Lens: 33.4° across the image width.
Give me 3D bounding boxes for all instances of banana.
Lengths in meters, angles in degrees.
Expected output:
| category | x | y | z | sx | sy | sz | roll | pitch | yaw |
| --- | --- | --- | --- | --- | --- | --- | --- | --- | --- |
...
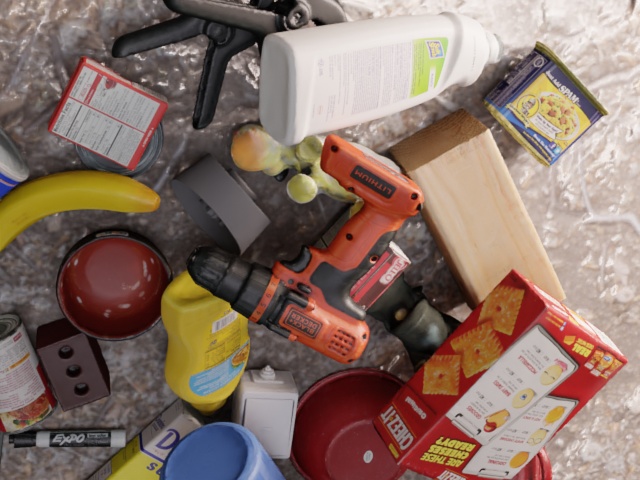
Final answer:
| category | x | y | z | sx | sy | sz | roll | pitch | yaw |
| --- | --- | --- | --- | --- | --- | --- | --- | --- | --- |
| banana | -0.247 | -0.031 | 1.017 | 0.198 | 0.037 | 0.069 | -20 | 105 | 17 |

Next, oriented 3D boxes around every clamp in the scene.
| category | x | y | z | sx | sy | sz | roll | pitch | yaw |
| --- | --- | --- | --- | --- | --- | --- | --- | --- | --- |
| clamp | -0.027 | -0.219 | 0.986 | 0.164 | 0.036 | 0.209 | -50 | 129 | -1 |
| clamp | -0.110 | -0.200 | 0.997 | 0.120 | 0.039 | 0.171 | 30 | 97 | -36 |

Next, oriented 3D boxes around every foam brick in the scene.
| category | x | y | z | sx | sy | sz | roll | pitch | yaw |
| --- | --- | --- | --- | --- | --- | --- | --- | --- | --- |
| foam brick | -0.250 | 0.123 | 1.085 | 0.053 | 0.051 | 0.078 | -19 | 112 | -4 |

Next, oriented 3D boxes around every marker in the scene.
| category | x | y | z | sx | sy | sz | roll | pitch | yaw |
| --- | --- | --- | --- | --- | --- | --- | --- | --- | --- |
| marker | -0.268 | 0.211 | 1.132 | 0.121 | 0.020 | 0.020 | 2 | 110 | -12 |

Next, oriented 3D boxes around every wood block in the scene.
| category | x | y | z | sx | sy | sz | roll | pitch | yaw |
| --- | --- | --- | --- | --- | --- | --- | --- | --- | --- |
| wood block | 0.161 | -0.018 | 1.094 | 0.090 | 0.091 | 0.206 | -29 | 113 | 1 |

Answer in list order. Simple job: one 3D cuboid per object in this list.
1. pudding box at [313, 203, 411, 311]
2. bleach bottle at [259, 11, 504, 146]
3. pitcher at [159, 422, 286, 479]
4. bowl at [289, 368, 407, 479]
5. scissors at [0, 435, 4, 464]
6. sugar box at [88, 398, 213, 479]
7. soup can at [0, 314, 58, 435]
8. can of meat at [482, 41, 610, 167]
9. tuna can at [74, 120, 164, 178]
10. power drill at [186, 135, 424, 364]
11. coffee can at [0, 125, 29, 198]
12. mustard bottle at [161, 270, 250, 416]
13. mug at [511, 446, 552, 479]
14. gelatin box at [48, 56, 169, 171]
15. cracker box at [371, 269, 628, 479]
| category | x | y | z | sx | sy | sz | roll | pitch | yaw |
| --- | --- | --- | --- | --- | --- | --- | --- | --- | --- |
| pudding box | 0.032 | 0.023 | 1.070 | 0.090 | 0.113 | 0.039 | -46 | 121 | 7 |
| bleach bottle | 0.067 | -0.160 | 1.012 | 0.250 | 0.068 | 0.103 | -13 | 123 | -28 |
| pitcher | -0.083 | 0.301 | 1.111 | 0.149 | 0.145 | 0.242 | -36 | 132 | -14 |
| bowl | 0.045 | 0.225 | 1.180 | 0.162 | 0.055 | 0.162 | -4 | 111 | -10 |
| scissors | -0.341 | 0.289 | 1.149 | 0.096 | 0.016 | 0.202 | 24 | 104 | -20 |
| sugar box | -0.180 | 0.261 | 1.154 | 0.176 | 0.048 | 0.093 | -42 | 112 | 7 |
| soup can | -0.313 | 0.134 | 1.068 | 0.068 | 0.068 | 0.102 | -19 | 112 | -4 |
| can of meat | 0.227 | -0.135 | 1.082 | 0.102 | 0.057 | 0.084 | 41 | 100 | -21 |
| tuna can | -0.193 | -0.101 | 1.023 | 0.086 | 0.034 | 0.086 | -4 | 111 | -10 |
| power drill | -0.006 | 0.001 | 0.979 | 0.184 | 0.057 | 0.188 | 28 | 102 | -10 |
| coffee can | -0.353 | -0.054 | 0.972 | 0.140 | 0.103 | 0.102 | -38 | 113 | 4 |
| mustard bottle | -0.114 | 0.111 | 1.085 | 0.096 | 0.058 | 0.192 | -32 | 143 | -35 |
| mug | 0.216 | 0.238 | 1.189 | 0.093 | 0.117 | 0.081 | -10 | 107 | -24 |
| gelatin box | -0.195 | -0.116 | 0.981 | 0.089 | 0.030 | 0.073 | 25 | 105 | -18 |
| cracker box | 0.181 | 0.150 | 1.074 | 0.164 | 0.072 | 0.214 | 30 | 107 | -40 |
